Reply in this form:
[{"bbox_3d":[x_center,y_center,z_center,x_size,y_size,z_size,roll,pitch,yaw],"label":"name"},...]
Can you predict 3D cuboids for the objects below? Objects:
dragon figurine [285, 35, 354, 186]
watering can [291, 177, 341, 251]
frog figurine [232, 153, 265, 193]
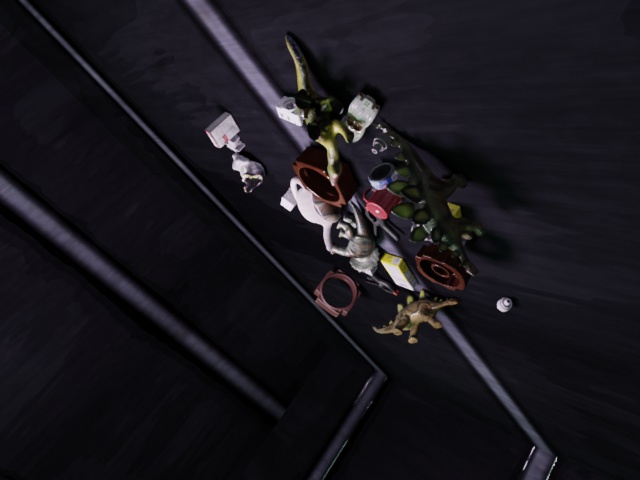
[{"bbox_3d":[-0.017,-0.351,1.447,0.242,0.122,0.409,178,71,-81],"label":"dragon figurine"},{"bbox_3d":[0.006,-0.100,1.985,0.344,0.105,0.224,58,156,-16],"label":"watering can"},{"bbox_3d":[-0.300,-0.301,2.166,0.163,0.122,0.135,68,-173,31],"label":"frog figurine"}]
